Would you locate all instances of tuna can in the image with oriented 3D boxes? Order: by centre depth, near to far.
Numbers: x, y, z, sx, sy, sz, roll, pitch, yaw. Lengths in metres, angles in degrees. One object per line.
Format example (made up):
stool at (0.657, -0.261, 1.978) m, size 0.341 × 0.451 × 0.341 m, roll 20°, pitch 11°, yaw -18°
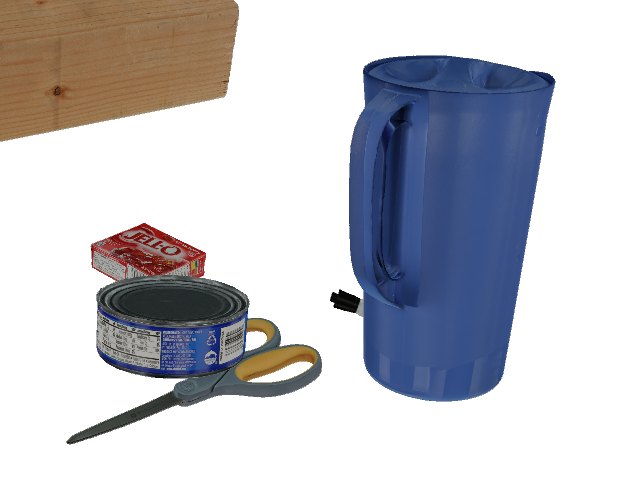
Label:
tuna can at (-0.084, 0.048, 0.605) m, size 0.086 × 0.034 × 0.086 m, roll 4°, pitch 14°, yaw -1°

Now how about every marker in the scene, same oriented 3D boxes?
marker at (0.067, 0.075, 1.043) m, size 0.121 × 0.020 × 0.020 m, roll 19°, pitch 1°, yaw 3°

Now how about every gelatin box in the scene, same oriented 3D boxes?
gelatin box at (-0.170, 0.018, 1.050) m, size 0.089 × 0.030 × 0.073 m, roll 25°, pitch 32°, yaw 30°

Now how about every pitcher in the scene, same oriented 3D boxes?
pitcher at (0.084, -0.008, 0.775) m, size 0.149 × 0.243 × 0.145 m, roll 0°, pitch 20°, yaw -6°

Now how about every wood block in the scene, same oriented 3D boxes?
wood block at (-0.179, -0.155, 0.848) m, size 0.205 × 0.091 × 0.090 m, roll -17°, pitch 47°, yaw -33°

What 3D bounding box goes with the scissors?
scissors at (-0.099, 0.103, 0.816) m, size 0.201 × 0.016 × 0.096 m, roll -10°, pitch 34°, yaw -17°
